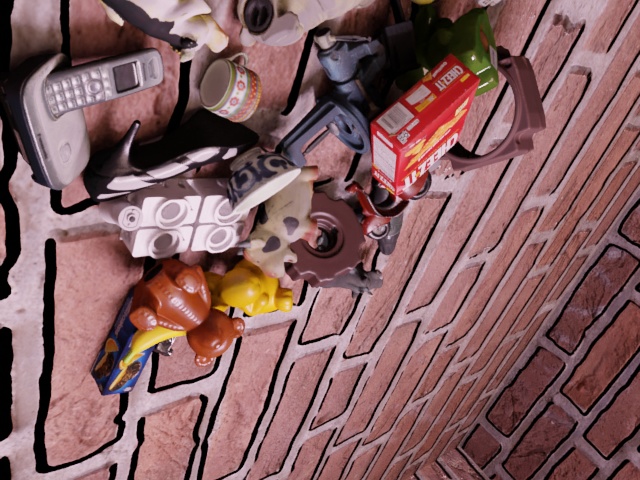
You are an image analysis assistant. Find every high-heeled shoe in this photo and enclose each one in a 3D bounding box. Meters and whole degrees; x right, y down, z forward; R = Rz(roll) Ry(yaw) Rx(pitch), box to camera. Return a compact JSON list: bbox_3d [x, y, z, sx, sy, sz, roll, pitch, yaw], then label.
[{"bbox_3d":[-0.204,-0.109,0.769,0.248,0.086,0.145,-5,143,-48],"label":"high-heeled shoe"}]

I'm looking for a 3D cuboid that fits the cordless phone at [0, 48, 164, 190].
[{"bbox_3d":[-0.271,-0.155,0.643,0.184,0.089,0.146,-28,141,-31],"label":"cordless phone"}]

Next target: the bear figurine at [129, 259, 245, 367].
[{"bbox_3d":[-0.197,0.125,0.837,0.120,0.132,0.195,-38,114,-9],"label":"bear figurine"}]

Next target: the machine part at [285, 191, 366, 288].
[{"bbox_3d":[-0.002,-0.003,0.992,0.179,0.179,0.056,-27,175,-25],"label":"machine part"}]

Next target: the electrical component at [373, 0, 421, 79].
[{"bbox_3d":[0.119,-0.324,0.862,0.048,0.075,0.119,-19,105,-7],"label":"electrical component"}]

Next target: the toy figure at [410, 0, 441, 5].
[{"bbox_3d":[0.213,-0.425,0.861,0.180,0.082,0.089,-20,136,-34],"label":"toy figure"}]

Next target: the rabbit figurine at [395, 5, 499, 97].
[{"bbox_3d":[0.198,-0.318,0.909,0.121,0.170,0.159,9,75,-51],"label":"rabbit figurine"}]

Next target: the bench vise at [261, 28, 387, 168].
[{"bbox_3d":[0.017,-0.204,0.856,0.240,0.129,0.223,-45,142,-8],"label":"bench vise"}]

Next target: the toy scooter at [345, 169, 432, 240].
[{"bbox_3d":[0.122,-0.096,1.022,0.135,0.075,0.184,36,97,-32],"label":"toy scooter"}]

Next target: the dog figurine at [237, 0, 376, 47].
[{"bbox_3d":[-0.009,-0.324,0.737,0.172,0.121,0.190,-25,176,31],"label":"dog figurine"}]

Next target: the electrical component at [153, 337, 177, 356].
[{"bbox_3d":[-0.269,0.165,0.976,0.045,0.078,0.102,27,91,-27],"label":"electrical component"}]

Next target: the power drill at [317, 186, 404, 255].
[{"bbox_3d":[0.098,-0.024,1.148,0.207,0.086,0.231,-19,136,-26],"label":"power drill"}]

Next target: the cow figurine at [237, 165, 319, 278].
[{"bbox_3d":[-0.070,-0.033,0.902,0.127,0.195,0.085,5,167,-9],"label":"cow figurine"}]

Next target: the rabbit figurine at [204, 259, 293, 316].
[{"bbox_3d":[-0.138,0.079,0.965,0.162,0.121,0.173,-6,177,5],"label":"rabbit figurine"}]

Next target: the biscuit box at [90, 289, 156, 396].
[{"bbox_3d":[-0.328,0.176,0.933,0.062,0.059,0.202,7,120,-48],"label":"biscuit box"}]

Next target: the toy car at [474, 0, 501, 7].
[{"bbox_3d":[0.328,-0.502,0.920,0.073,0.056,0.201,-1,126,-45],"label":"toy car"}]

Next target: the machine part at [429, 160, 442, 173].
[{"bbox_3d":[0.177,-0.192,1.062,0.243,0.079,0.079,18,111,-51],"label":"machine part"}]

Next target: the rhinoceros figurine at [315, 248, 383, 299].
[{"bbox_3d":[0.060,0.075,1.183,0.190,0.112,0.073,9,116,-40],"label":"rhinoceros figurine"}]

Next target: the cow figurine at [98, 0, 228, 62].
[{"bbox_3d":[-0.183,-0.265,0.630,0.098,0.068,0.167,-42,142,4],"label":"cow figurine"}]

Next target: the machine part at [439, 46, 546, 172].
[{"bbox_3d":[0.297,-0.239,0.998,0.087,0.201,0.201,-16,91,-46],"label":"machine part"}]
